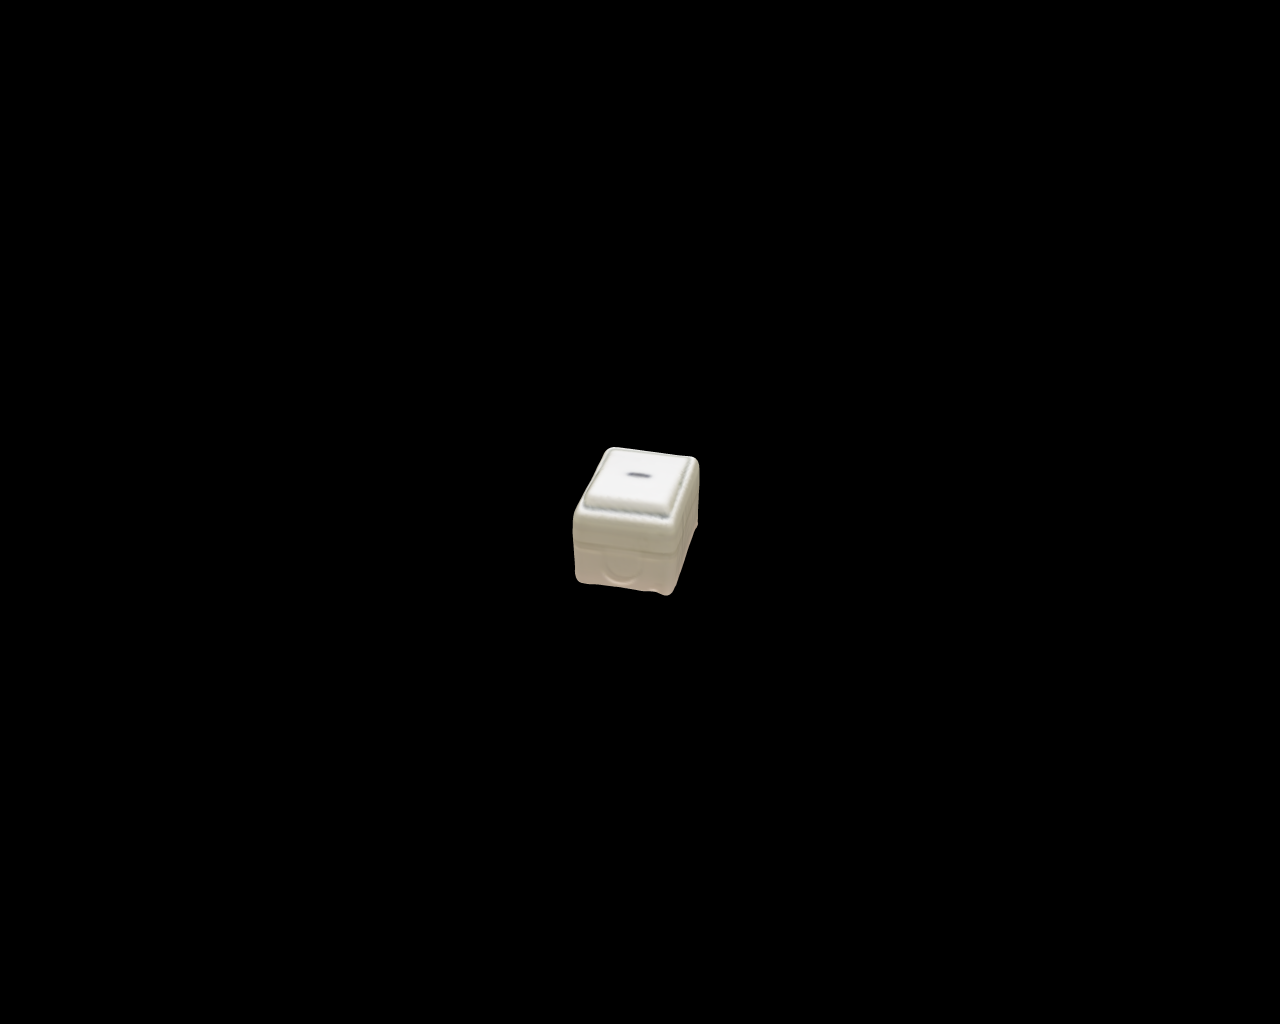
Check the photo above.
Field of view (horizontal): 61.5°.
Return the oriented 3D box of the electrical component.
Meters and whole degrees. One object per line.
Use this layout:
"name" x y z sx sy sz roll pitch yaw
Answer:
"electrical component" 0.001 -0.003 0.650 0.062 0.061 0.096 8 36 11
